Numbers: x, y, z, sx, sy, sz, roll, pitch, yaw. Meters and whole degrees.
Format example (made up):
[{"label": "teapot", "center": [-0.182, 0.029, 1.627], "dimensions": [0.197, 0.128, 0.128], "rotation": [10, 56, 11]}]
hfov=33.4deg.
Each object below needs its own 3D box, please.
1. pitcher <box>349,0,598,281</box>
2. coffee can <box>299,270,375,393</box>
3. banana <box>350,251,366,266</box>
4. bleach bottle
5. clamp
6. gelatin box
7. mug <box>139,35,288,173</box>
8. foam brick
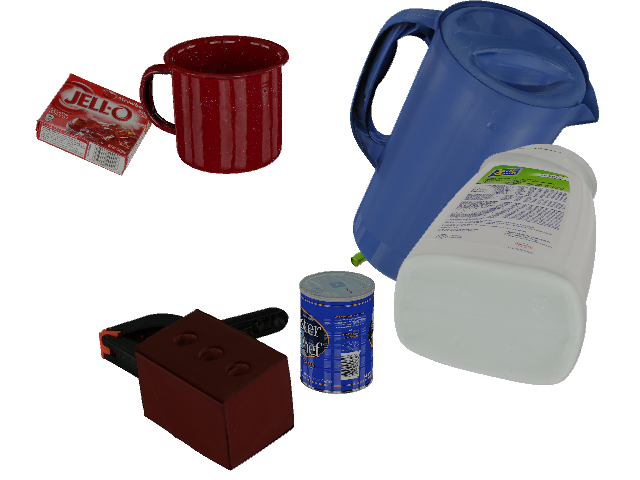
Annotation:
[{"label": "pitcher", "center": [0.107, -0.078, 0.918], "dimensions": [0.144, 0.149, 0.243], "rotation": [-8, -37, -32]}, {"label": "coffee can", "center": [0.023, 0.124, 1.461], "dimensions": [0.103, 0.140, 0.103], "rotation": [0, 18, 0]}, {"label": "banana", "center": [0.134, 0.020, 1.085], "dimensions": [0.198, 0.037, 0.069], "rotation": [6, 43, 11]}, {"label": "bleach bottle", "center": [0.127, -0.006, 0.645], "dimensions": [0.103, 0.068, 0.250], "rotation": [11, 26, 19]}, {"label": "clamp", "center": [-0.109, 0.092, 0.961], "dimensions": [0.171, 0.039, 0.120], "rotation": [10, 27, 8]}, {"label": "gelatin box", "center": [-0.210, -0.110, 0.998], "dimensions": [0.089, 0.073, 0.030], "rotation": [24, -43, -3]}, {"label": "mug", "center": [-0.082, -0.103, 0.810], "dimensions": [0.117, 0.081, 0.093], "rotation": [6, 29, 10]}, {"label": "foam brick", "center": [-0.061, 0.085, 0.614], "dimensions": [0.078, 0.051, 0.052], "rotation": [23, 38, 36]}]
